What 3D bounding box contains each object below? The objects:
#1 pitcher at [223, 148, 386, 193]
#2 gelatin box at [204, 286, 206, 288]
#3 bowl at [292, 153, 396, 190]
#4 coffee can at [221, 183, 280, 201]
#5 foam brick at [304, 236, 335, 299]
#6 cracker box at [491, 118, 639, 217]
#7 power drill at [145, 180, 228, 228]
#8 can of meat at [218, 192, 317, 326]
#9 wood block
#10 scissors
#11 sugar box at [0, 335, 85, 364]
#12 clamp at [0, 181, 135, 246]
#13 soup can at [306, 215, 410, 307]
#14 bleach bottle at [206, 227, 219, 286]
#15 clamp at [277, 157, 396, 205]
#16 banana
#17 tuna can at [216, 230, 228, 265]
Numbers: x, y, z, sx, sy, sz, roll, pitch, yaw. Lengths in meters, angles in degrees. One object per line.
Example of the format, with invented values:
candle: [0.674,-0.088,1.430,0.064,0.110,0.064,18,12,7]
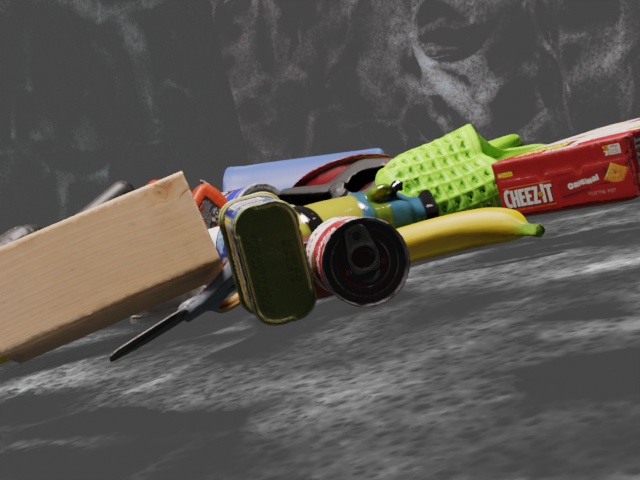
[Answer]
pitcher: [-0.017,-0.062,1.565,0.243,0.145,0.149,-10,41,12]
gelatin box: [-0.156,0.047,1.241,0.073,0.030,0.089,-11,5,37]
bowl: [0.039,-0.044,1.364,0.162,0.055,0.162,-14,-25,-7]
coffee can: [-0.116,-0.015,1.425,0.102,0.103,0.141,-18,6,-43]
foam brick: [-0.001,0.022,0.936,0.078,0.053,0.051,-11,5,18]
cracker box: [0.316,-0.085,1.162,0.165,0.072,0.213,-11,7,44]
power drill: [-0.208,-0.003,1.372,0.188,0.057,0.184,-3,55,50]
can of meat: [-0.042,0.015,0.857,0.057,0.102,0.084,-15,7,-9]
wood block: [-0.198,0.026,0.960,0.206,0.091,0.090,-24,-10,-6]
scissors: [-0.098,0.044,0.917,0.096,0.016,0.201,-57,-17,24]
sugar box: [-0.315,0.073,1.019,0.175,0.093,0.048,-19,7,-42]
clamp: [-0.286,0.033,1.128,0.036,0.165,0.209,28,32,33]
soup can: [0.027,0.015,0.846,0.068,0.068,0.102,-15,4,-7]
bleach bottle: [-0.008,0.001,1.158,0.251,0.068,0.102,-9,6,31]
clamp: [0.021,-0.053,1.268,0.171,0.120,0.039,-32,-42,7]
banana: [0.104,0.000,0.982,0.198,0.037,0.069,-14,2,8]
tuna can: [-0.064,0.008,1.091,0.085,0.086,0.034,-18,5,-40]
